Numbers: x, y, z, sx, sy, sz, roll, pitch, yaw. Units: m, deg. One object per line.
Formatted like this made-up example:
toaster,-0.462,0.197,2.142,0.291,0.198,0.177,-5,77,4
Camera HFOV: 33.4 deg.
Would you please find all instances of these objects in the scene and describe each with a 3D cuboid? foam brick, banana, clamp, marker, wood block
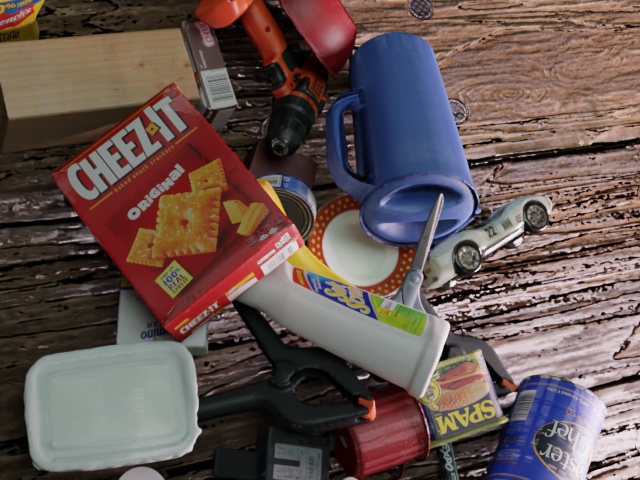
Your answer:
foam brick,-0.049,-0.071,1.222,0.078,0.051,0.053,23,62,-12
banana,-0.018,0.014,1.168,0.197,0.070,0.037,43,30,-17
clamp,-0.046,0.152,1.104,0.210,0.036,0.164,23,64,20
marker,0.140,0.241,1.188,0.020,0.020,0.121,-2,71,-22
clamp,0.146,0.127,1.225,0.171,0.039,0.120,20,73,-12
wood block,-0.248,-0.164,1.160,0.205,0.091,0.090,-10,74,-24

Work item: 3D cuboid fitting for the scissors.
scissors,0.114,0.056,1.163,0.096,0.016,0.202,30,99,-17

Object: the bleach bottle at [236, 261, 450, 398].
bleach bottle,0.005,0.076,1.109,0.251,0.068,0.102,22,20,7

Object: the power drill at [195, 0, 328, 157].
power drill,-0.063,-0.203,1.203,0.187,0.057,0.184,56,27,-26

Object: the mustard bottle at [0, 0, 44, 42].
mustard bottle,-0.332,-0.247,1.102,0.096,0.192,0.058,-19,77,-26

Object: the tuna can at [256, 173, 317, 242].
tuna can,-0.047,-0.032,1.186,0.086,0.086,0.033,22,38,-12

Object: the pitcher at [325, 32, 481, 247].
pitcher,0.089,-0.125,1.231,0.145,0.149,0.243,-16,53,12

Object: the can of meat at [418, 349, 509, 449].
can of meat,0.143,0.173,1.164,0.102,0.057,0.084,-16,82,-16

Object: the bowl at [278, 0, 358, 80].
bowl,-0.003,-0.270,1.258,0.055,0.162,0.162,-33,82,9

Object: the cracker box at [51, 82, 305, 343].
cracker box,-0.146,-0.031,1.084,0.164,0.072,0.214,-38,71,-6

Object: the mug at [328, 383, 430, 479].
mug,0.061,0.215,1.137,0.081,0.093,0.117,-15,110,-20

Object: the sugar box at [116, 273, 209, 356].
sugar box,-0.162,0.034,1.129,0.093,0.048,0.176,1,71,0

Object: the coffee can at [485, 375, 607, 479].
coffee can,0.249,0.236,1.185,0.102,0.103,0.140,31,61,-7

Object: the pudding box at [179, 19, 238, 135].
pudding box,-0.136,-0.180,1.210,0.039,0.090,0.113,-11,74,-23
